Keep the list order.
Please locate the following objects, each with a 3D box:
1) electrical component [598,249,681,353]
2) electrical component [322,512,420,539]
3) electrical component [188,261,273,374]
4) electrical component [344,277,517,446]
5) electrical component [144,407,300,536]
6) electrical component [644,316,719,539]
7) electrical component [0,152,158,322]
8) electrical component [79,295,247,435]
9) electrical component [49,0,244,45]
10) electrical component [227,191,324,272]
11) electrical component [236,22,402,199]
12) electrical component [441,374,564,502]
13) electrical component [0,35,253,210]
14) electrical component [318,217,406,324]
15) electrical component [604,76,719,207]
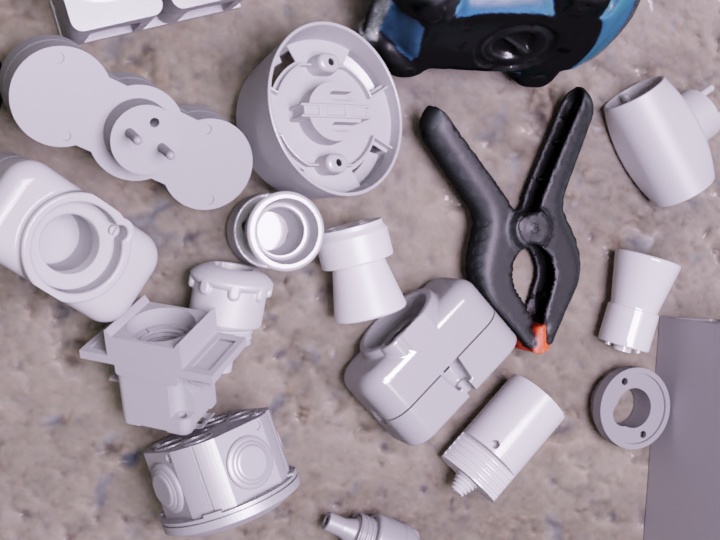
[{"bbox_3d":[0.184,0.023,0.718,0.044,0.044,0.065,15,92,-20],"label":"electrical component"},{"bbox_3d":[0.006,0.165,0.660,0.061,0.035,0.035,27,83,-17],"label":"electrical component"},{"bbox_3d":[-0.078,0.028,0.619,0.048,0.048,0.062,7,100,-21],"label":"electrical component"},{"bbox_3d":[0.040,0.051,0.658,0.095,0.054,0.059,-45,106,-13],"label":"electrical component"},{"bbox_3d":[-0.078,0.113,0.603,0.080,0.080,0.051,-20,94,-19],"label":"electrical component"},{"bbox_3d":[0.249,0.129,0.712,0.060,0.105,0.186,3,91,-21],"label":"electrical component"},{"bbox_3d":[-0.158,-0.016,0.565,0.095,0.059,0.053,38,79,-34],"label":"electrical component"},{"bbox_3d":[-0.107,0.054,0.594,0.081,0.042,0.063,9,120,19],"label":"electrical component"},{"bbox_3d":[-0.132,-0.227,0.578,0.105,0.060,0.186,-18,98,-19],"label":"electrical component"},{"bbox_3d":[-0.050,-0.022,0.620,0.045,0.055,0.045,-1,93,-21],"label":"electrical component"},{"bbox_3d":[-0.021,-0.089,0.620,0.099,0.064,0.099,3,83,-29],"label":"electrical component"},{"bbox_3d":[0.087,0.110,0.684,0.081,0.043,0.043,-47,106,-13],"label":"electrical component"},{"bbox_3d":[-0.118,-0.073,0.567,0.138,0.074,0.052,24,98,-32],"label":"electrical component"},{"bbox_3d":[0.000,0.000,0.645,0.045,0.045,0.055,-17,98,-19],"label":"electrical component"},{"bbox_3d":[0.214,-0.095,0.723,0.079,0.043,0.077,-35,104,-16],"label":"electrical component"}]
